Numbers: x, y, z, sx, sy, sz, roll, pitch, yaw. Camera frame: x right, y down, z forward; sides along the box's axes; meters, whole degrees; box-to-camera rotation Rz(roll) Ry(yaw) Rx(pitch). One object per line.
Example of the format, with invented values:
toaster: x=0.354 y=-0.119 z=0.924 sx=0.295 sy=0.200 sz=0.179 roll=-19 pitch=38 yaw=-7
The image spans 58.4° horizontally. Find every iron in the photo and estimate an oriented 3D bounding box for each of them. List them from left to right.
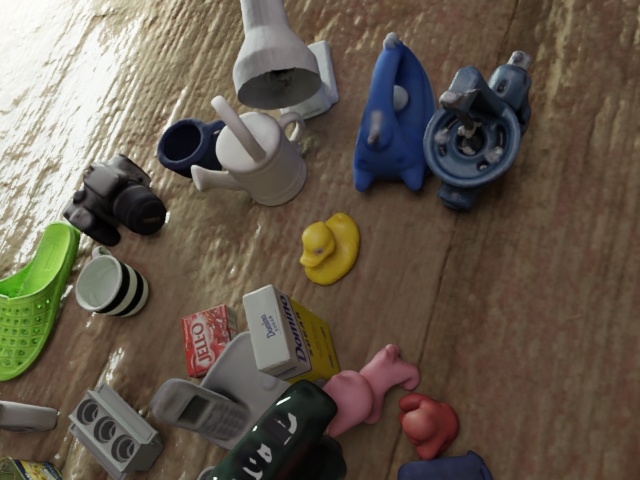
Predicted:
iron: x=0.101 y=-0.202 z=0.810 sx=0.118 sy=0.142 sz=0.258 roll=0 pitch=68 yaw=20

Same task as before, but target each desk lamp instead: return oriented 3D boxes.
desk lamp: x=-0.054 y=-0.267 z=0.852 sx=0.117 sy=0.214 sz=0.203 roll=-15 pitch=64 yaw=14

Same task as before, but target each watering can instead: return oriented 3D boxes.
watering can: x=-0.102 y=-0.127 z=0.821 sx=0.100 sy=0.194 sz=0.173 roll=30 pitch=80 yaw=28

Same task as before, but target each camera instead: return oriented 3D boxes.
camera: x=-0.326 y=-0.056 z=0.925 sx=0.136 sy=0.101 sz=0.143 roll=35 pitch=83 yaw=29

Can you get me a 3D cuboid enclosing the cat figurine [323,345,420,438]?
cat figurine: x=0.050 y=0.174 z=0.680 sx=0.128 sy=0.118 sz=0.067 roll=-45 pitch=61 yaw=-3

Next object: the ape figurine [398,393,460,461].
ape figurine: x=0.118 y=0.212 z=0.654 sx=0.076 sy=0.092 sz=0.078 roll=-6 pitch=66 yaw=18

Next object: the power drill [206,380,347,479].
power drill: x=-0.051 y=0.266 z=0.625 sx=0.075 sy=0.209 sz=0.230 roll=30 pitch=80 yaw=28

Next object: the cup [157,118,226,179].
cup: x=-0.186 y=-0.140 z=0.914 sx=0.117 sy=0.095 sz=0.091 roll=-30 pitch=61 yaw=6

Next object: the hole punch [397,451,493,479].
hole punch: x=0.141 y=0.286 z=0.614 sx=0.101 sy=0.091 sz=0.108 roll=-16 pitch=63 yaw=13

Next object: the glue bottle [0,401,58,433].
glue bottle: x=-0.458 y=0.243 z=0.802 sx=0.078 sy=0.173 sz=0.037 roll=-9 pitch=65 yaw=17

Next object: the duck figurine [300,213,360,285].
duck figurine: x=0.007 y=0.003 z=0.788 sx=0.077 sy=0.086 sz=0.105 roll=24 pitch=78 yaw=27

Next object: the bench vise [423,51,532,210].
bench vise: x=0.193 y=-0.165 z=0.716 sx=0.121 sy=0.220 sz=0.207 roll=8 pitch=71 yaw=23

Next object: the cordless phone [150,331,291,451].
cordless phone: x=-0.114 y=0.177 z=0.700 sx=0.093 sy=0.185 sz=0.148 roll=26 pitch=78 yaw=27
